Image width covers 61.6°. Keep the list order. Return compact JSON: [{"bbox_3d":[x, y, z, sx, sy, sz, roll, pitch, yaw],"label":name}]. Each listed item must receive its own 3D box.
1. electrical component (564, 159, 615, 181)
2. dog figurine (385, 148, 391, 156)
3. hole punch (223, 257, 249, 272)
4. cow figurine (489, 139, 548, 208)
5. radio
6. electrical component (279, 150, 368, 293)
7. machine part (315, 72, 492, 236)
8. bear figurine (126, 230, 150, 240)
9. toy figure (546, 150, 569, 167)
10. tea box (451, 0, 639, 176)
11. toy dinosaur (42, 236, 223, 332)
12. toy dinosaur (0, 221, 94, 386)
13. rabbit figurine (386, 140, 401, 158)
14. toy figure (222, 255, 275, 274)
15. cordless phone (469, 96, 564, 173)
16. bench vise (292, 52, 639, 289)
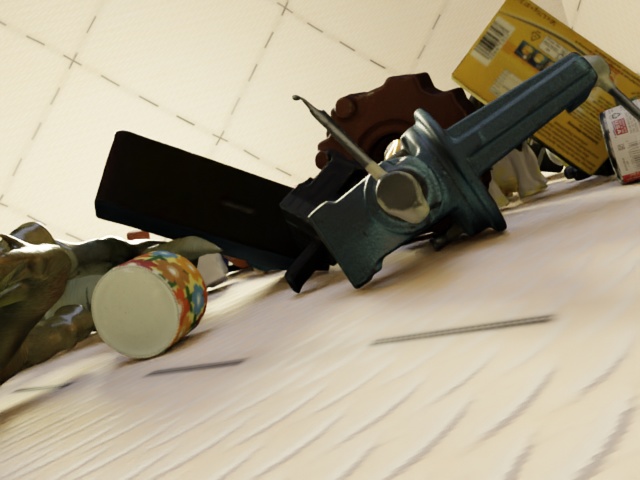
[{"bbox_3d":[0.319,-0.087,0.585,0.094,0.021,0.063,-20,4,14],"label":"electrical component"},{"bbox_3d":[0.125,-0.068,0.816,0.172,0.121,0.190,-19,17,43],"label":"dog figurine"},{"bbox_3d":[-0.126,0.015,0.859,0.142,0.092,0.115,-17,-30,14],"label":"hole punch"},{"bbox_3d":[0.212,-0.093,0.620,0.068,0.098,0.167,-23,2,25],"label":"cow figurine"},{"bbox_3d":[-0.105,-0.029,0.549,0.229,0.073,0.131,19,-11,-23],"label":"radio"},{"bbox_3d":[-0.002,-0.012,0.479,0.119,0.048,0.074,-52,-29,-15],"label":"electrical component"},{"bbox_3d":[0.083,-0.080,0.548,0.179,0.179,0.056,-16,8,28],"label":"machine part"},{"bbox_3d":[-0.344,0.057,0.890,0.120,0.131,0.196,-17,9,-29],"label":"bear figurine"},{"bbox_3d":[0.360,-0.140,0.660,0.180,0.082,0.089,-12,-16,-16],"label":"toy figure"},{"bbox_3d":[0.226,-0.152,0.531,0.098,0.170,0.068,-53,-2,19],"label":"tea box"},{"bbox_3d":[-0.221,0.050,0.586,0.405,0.131,0.192,-9,8,24],"label":"toy dinosaur"},{"bbox_3d":[-0.264,0.076,0.373,0.471,0.105,0.198,-31,8,33],"label":"toy dinosaur"},{"bbox_3d":[0.112,-0.074,0.700,0.173,0.121,0.162,-19,10,-11],"label":"rabbit figurine"},{"bbox_3d":[-0.095,0.008,0.736,0.155,0.057,0.064,4,53,46],"label":"toy figure"},{"bbox_3d":[0.249,-0.139,0.705,0.184,0.146,0.089,-16,38,-33],"label":"cordless phone"},{"bbox_3d":[0.110,-0.064,0.402,0.240,0.129,0.223,-35,-18,11],"label":"bench vise"}]
